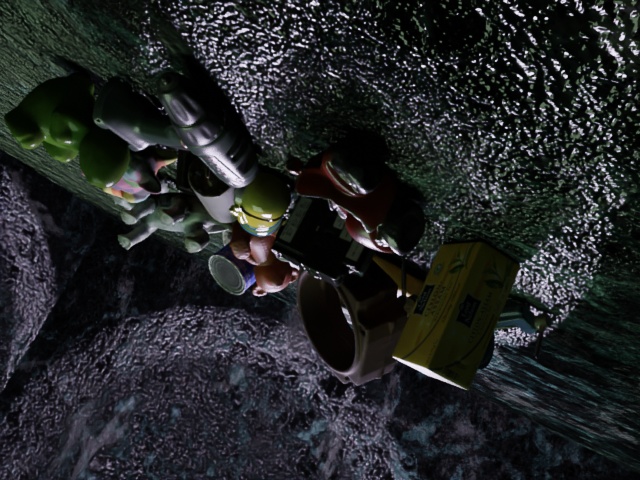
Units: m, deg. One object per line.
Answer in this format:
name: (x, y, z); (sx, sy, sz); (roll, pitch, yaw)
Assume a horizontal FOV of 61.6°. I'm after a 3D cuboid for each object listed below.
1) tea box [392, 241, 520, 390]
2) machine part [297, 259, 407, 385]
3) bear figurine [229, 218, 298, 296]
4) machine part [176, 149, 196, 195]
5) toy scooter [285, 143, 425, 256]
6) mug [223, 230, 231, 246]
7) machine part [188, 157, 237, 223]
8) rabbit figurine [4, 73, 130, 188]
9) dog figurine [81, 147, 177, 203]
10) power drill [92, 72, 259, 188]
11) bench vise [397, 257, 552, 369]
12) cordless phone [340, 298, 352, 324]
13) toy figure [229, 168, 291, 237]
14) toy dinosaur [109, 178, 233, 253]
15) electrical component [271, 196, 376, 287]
tea box: (0.170, 0.091, 0.679); (0.068, 0.169, 0.098); (29, 167, -16)
machine part: (0.042, 0.119, 0.883); (0.201, 0.087, 0.201); (47, 142, 40)
bear figurine: (-0.103, 0.039, 1.054); (0.132, 0.120, 0.195); (-124, 16, -60)
machine part: (-0.228, -0.119, 0.925); (0.039, 0.084, 0.139); (-5, -174, -10)
toy scooter: (0.033, -0.051, 0.609); (0.135, 0.075, 0.183); (17, 161, 39)
mug: (-0.186, 0.004, 1.319); (0.110, 0.081, 0.107); (-6, 165, 15)
machine part: (-0.168, -0.085, 0.904); (0.079, 0.079, 0.243); (26, 168, 5)
rabbit figurine: (-0.333, -0.153, 0.789); (0.170, 0.159, 0.121); (44, 174, 14)
dog figurine: (-0.346, -0.131, 1.038); (0.219, 0.108, 0.191); (16, 163, 35)
power drill: (-0.188, -0.152, 0.684); (0.208, 0.086, 0.231); (13, 166, 26)
bench vise: (0.237, 0.130, 0.859); (0.241, 0.129, 0.223); (-15, 131, 42)
cordless phone: (0.050, 0.101, 1.031); (0.147, 0.088, 0.184); (24, 169, 15)
toy figure: (-0.091, -0.055, 0.861); (0.089, 0.082, 0.180); (9, 161, -2)
toy dinosaur: (-0.324, -0.065, 1.221); (0.405, 0.192, 0.131); (9, 128, 17)
electrical component: (0.013, -0.002, 0.764); (0.134, 0.115, 0.058); (26, 170, 13)
